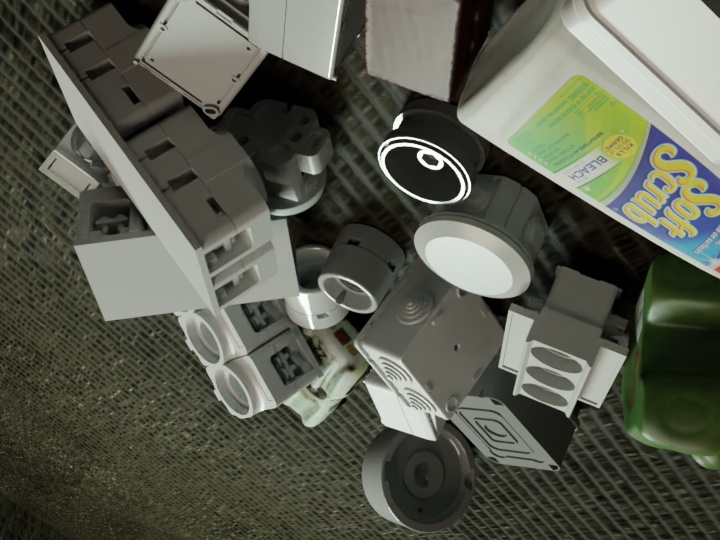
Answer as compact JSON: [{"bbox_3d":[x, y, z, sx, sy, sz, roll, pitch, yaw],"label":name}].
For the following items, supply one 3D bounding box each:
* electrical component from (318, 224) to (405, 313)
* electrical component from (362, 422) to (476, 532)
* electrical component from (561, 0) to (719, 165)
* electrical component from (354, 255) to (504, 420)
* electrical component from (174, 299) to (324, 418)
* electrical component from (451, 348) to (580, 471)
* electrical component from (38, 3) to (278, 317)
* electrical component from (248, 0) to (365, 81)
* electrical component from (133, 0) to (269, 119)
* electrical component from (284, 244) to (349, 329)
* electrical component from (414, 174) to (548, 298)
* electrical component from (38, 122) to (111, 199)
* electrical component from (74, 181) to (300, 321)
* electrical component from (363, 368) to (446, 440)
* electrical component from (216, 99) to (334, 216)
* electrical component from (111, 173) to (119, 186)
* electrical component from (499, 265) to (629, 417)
[{"bbox_3d":[0.000,0.000,0.818,0.055,0.047,0.055,22,152,12],"label":"electrical component"},{"bbox_3d":[0.053,0.200,1.057,0.108,0.108,0.060,38,157,-19],"label":"electrical component"},{"bbox_3d":[0.150,-0.108,0.457,0.113,0.078,0.057,37,149,-17],"label":"electrical component"},{"bbox_3d":[0.056,0.052,0.801,0.048,0.099,0.099,19,155,46],"label":"electrical component"},{"bbox_3d":[-0.110,0.045,0.917,0.089,0.062,0.150,-20,101,56],"label":"electrical component"},{"bbox_3d":[0.121,0.109,0.884,0.078,0.057,0.113,-1,141,44],"label":"electrical component"},{"bbox_3d":[-0.126,-0.074,0.708,0.186,0.060,0.105,52,165,19],"label":"electrical component"},{"bbox_3d":[-0.024,-0.150,0.562,0.061,0.061,0.096,25,153,6],"label":"electrical component"},{"bbox_3d":[-0.079,-0.147,0.629,0.062,0.061,0.096,35,144,-13],"label":"electrical component"},{"bbox_3d":[-0.036,0.012,0.867,0.055,0.055,0.047,18,148,20],"label":"electrical component"},{"bbox_3d":[0.080,-0.022,0.701,0.080,0.051,0.080,22,152,12],"label":"electrical component"},{"bbox_3d":[-0.203,-0.096,0.818,0.042,0.081,0.064,39,174,-19],"label":"electrical component"},{"bbox_3d":[-0.126,-0.022,0.802,0.150,0.061,0.089,-7,140,-1],"label":"electrical component"},{"bbox_3d":[0.052,0.103,0.932,0.061,0.061,0.096,14,150,25],"label":"electrical component"},{"bbox_3d":[-0.054,-0.074,0.729,0.078,0.058,0.057,16,148,21],"label":"electrical component"},{"bbox_3d":[-0.140,-0.060,0.845,0.076,0.047,0.083,14,150,23],"label":"electrical component"},{"bbox_3d":[0.141,0.050,0.741,0.079,0.063,0.121,22,161,12],"label":"electrical component"}]
